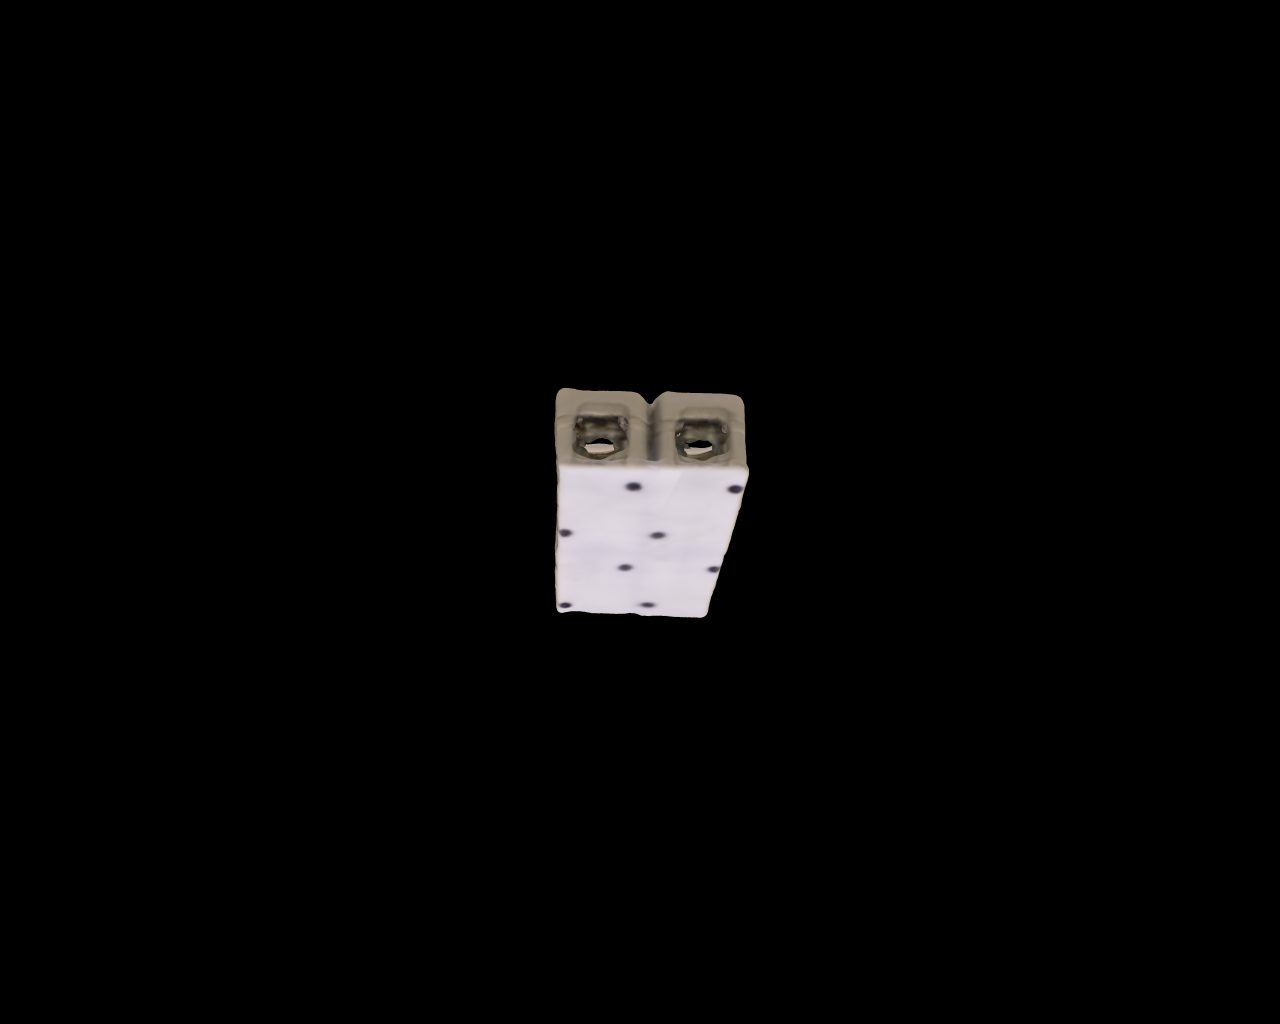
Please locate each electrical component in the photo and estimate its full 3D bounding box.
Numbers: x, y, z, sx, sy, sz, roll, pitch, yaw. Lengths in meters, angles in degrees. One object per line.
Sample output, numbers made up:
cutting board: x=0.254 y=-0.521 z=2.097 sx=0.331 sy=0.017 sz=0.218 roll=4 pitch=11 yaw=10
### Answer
electrical component: x=0.001 y=-0.003 z=0.650 sx=0.105 sy=0.060 sz=0.186 roll=2 pitch=-31 yaw=-3
